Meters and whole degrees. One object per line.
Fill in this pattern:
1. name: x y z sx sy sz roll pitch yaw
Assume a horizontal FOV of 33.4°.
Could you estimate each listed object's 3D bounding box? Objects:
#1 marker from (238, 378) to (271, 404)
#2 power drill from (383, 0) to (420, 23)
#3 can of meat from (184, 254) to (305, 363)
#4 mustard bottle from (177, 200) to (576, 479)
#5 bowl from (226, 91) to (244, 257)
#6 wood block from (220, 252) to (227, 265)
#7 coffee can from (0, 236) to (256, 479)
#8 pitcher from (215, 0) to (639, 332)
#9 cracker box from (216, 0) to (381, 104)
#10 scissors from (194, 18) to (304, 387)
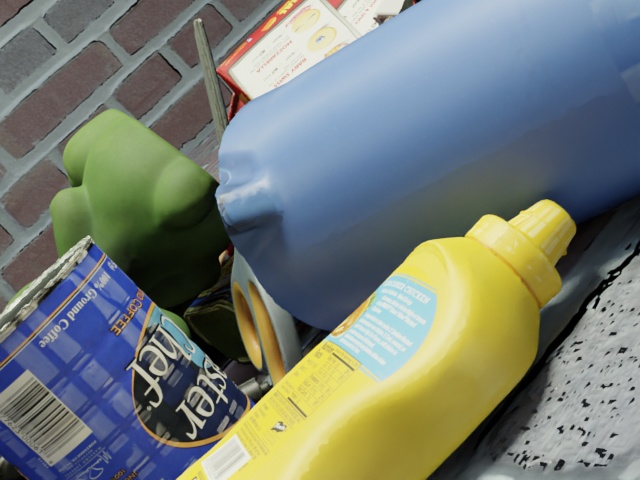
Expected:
1. marker: -0.081 0.107 0.582 0.121 0.020 0.020 -25 9 -11
2. power drill: 0.109 -0.116 0.553 0.057 0.184 0.188 -63 1 -29
3. can of meat: -0.034 0.032 0.692 0.083 0.057 0.102 -51 13 -22
4. mustard bottle: 0.025 0.056 0.402 0.191 0.058 0.096 -45 12 -6
5. bowl: -0.049 -0.063 0.958 0.055 0.162 0.162 4 21 4
6. wood block: -0.143 0.021 0.967 0.090 0.090 0.206 -54 8 21
7. coffee can: -0.098 0.083 0.513 0.103 0.140 0.103 -41 12 10
8. pitcher: 0.081 -0.055 0.480 0.243 0.145 0.149 -27 32 44
9. cracker box: 0.036 -0.130 0.803 0.164 0.072 0.214 -44 39 -2
10. scissors: -0.045 -0.009 0.574 0.016 0.202 0.096 -15 -4 -17
